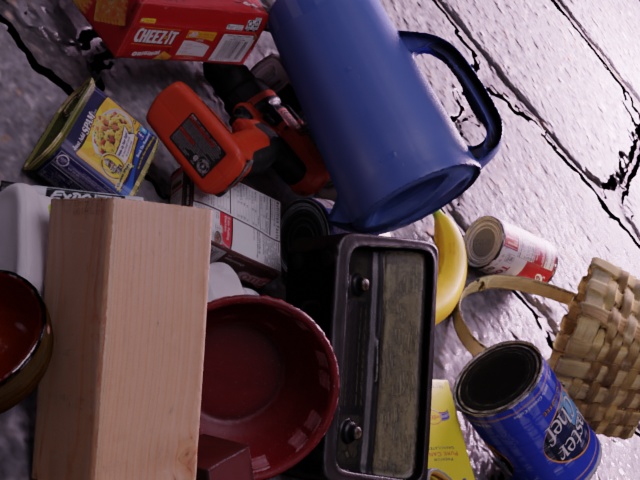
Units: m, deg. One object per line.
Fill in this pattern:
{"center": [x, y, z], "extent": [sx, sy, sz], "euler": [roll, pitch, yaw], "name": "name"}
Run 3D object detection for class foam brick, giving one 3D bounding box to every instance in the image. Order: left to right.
{"center": [-0.086, 0.200, 0.831], "extent": [0.051, 0.053, 0.078], "euler": [-19, 107, -49], "name": "foam brick"}

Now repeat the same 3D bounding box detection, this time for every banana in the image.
{"center": [0.132, 0.040, 1.203], "extent": [0.069, 0.037, 0.197], "euler": [24, 45, -9], "name": "banana"}

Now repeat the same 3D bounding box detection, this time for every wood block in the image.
{"center": [-0.145, 0.075, 0.785], "extent": [0.090, 0.090, 0.206], "euler": [5, 87, -44], "name": "wood block"}

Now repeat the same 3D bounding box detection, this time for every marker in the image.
{"center": [-0.207, -0.033, 0.878], "extent": [0.121, 0.020, 0.020], "euler": [7, 56, -13], "name": "marker"}

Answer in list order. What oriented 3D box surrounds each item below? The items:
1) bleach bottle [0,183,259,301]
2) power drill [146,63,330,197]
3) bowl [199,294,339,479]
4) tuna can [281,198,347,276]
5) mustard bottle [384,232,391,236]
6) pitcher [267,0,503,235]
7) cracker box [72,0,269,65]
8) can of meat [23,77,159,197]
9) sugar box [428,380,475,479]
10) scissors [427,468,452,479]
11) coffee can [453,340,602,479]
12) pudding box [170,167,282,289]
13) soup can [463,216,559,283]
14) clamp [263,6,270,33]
{"center": [-0.153, 0.029, 0.894], "extent": [0.250, 0.068, 0.102], "euler": [14, 58, -42], "name": "bleach bottle"}
{"center": [-0.084, -0.114, 1.030], "extent": [0.184, 0.057, 0.187], "euler": [49, 25, 11], "name": "power drill"}
{"center": [-0.068, 0.118, 0.886], "extent": [0.162, 0.162, 0.055], "euler": [42, -1, -17], "name": "bowl"}
{"center": [-0.007, 0.001, 1.044], "extent": [0.033, 0.086, 0.086], "euler": [4, 62, -42], "name": "tuna can"}
{"center": [0.055, 0.054, 1.093], "extent": [0.096, 0.058, 0.192], "euler": [-4, 68, -50], "name": "mustard bottle"}
{"center": [0.053, -0.139, 1.019], "extent": [0.148, 0.145, 0.243], "euler": [-11, 69, -41], "name": "pitcher"}
{"center": [-0.171, -0.263, 1.023], "extent": [0.163, 0.072, 0.214], "euler": [-7, 52, -48], "name": "cracker box"}
{"center": [-0.195, -0.076, 0.927], "extent": [0.084, 0.058, 0.102], "euler": [40, 43, -23], "name": "can of meat"}
{"center": [0.106, 0.225, 1.039], "extent": [0.093, 0.048, 0.176], "euler": [6, 59, -44], "name": "sugar box"}
{"center": [0.144, 0.303, 0.982], "extent": [0.202, 0.016, 0.096], "euler": [56, 41, -4], "name": "scissors"}
{"center": [0.216, 0.188, 1.108], "extent": [0.140, 0.103, 0.102], "euler": [53, 37, -26], "name": "coffee can"}
{"center": [-0.088, -0.015, 1.009], "extent": [0.113, 0.039, 0.090], "euler": [27, 45, -34], "name": "pudding box"}
{"center": [0.230, 0.016, 1.290], "extent": [0.102, 0.069, 0.068], "euler": [21, 51, -35], "name": "soup can"}
{"center": [0.017, -0.219, 1.173], "extent": [0.210, 0.036, 0.164], "euler": [27, 16, 37], "name": "clamp"}
